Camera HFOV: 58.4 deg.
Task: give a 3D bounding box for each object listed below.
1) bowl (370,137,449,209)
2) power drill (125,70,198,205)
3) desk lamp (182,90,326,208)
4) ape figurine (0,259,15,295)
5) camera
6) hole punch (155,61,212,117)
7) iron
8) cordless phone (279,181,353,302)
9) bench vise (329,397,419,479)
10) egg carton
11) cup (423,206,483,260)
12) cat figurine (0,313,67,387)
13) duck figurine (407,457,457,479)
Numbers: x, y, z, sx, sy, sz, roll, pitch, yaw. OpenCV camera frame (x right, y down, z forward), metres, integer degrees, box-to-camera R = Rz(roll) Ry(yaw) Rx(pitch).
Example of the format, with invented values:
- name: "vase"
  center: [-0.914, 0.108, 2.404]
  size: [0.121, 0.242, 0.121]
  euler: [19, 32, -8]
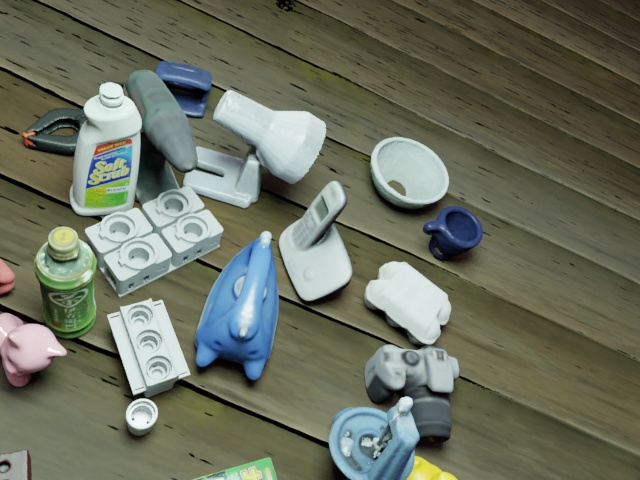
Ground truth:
- name: "bowl"
  center: [0.169, -0.123, 1.155]
  size: [0.168, 0.074, 0.167]
  euler: [10, 55, -15]
- name: "power drill"
  center: [-0.256, -0.147, 0.920]
  size: [0.076, 0.208, 0.229]
  euler: [-15, 64, -29]
- name: "desk lamp"
  center: [-0.114, -0.151, 0.974]
  size: [0.203, 0.213, 0.118]
  euler: [15, 54, -11]
- name: "ape figurine"
  center: [-0.462, 0.046, 0.784]
  size: [0.078, 0.092, 0.076]
  euler: [6, 56, -18]
- name: "camera"
  center: [0.154, 0.240, 0.892]
  size: [0.143, 0.100, 0.137]
  euler: [9, 55, -15]
- name: "hole punch"
  center: [-0.263, -0.305, 1.095]
  size: [0.109, 0.091, 0.101]
  euler: [9, 55, -16]
- name: "iron"
  center: [-0.106, 0.071, 0.876]
  size: [0.119, 0.141, 0.258]
  euler: [17, 54, -10]
- name: "cordless phone"
  center: [0.009, 0.003, 0.939]
  size: [0.094, 0.185, 0.147]
  euler: [-13, 63, -28]
- name: "bench vise"
  center: [0.092, 0.302, 0.751]
  size: [0.122, 0.219, 0.207]
  euler: [-15, 65, -29]
- name: "egg carton"
  center: [0.154, 0.109, 0.999]
  size: [0.150, 0.069, 0.107]
  euler: [37, 53, 5]
- name: "cup"
  center: [0.237, -0.004, 1.090]
  size: [0.118, 0.095, 0.091]
  euler: [1, 58, -20]
- name: "cat figurine"
  center: [-0.390, 0.131, 0.739]
  size: [0.127, 0.117, 0.067]
  euler: [39, 53, 7]
- name: "duck figurine"
  center: [0.167, 0.359, 0.828]
  size: [0.078, 0.086, 0.104]
  euler: [-26, 70, -33]
